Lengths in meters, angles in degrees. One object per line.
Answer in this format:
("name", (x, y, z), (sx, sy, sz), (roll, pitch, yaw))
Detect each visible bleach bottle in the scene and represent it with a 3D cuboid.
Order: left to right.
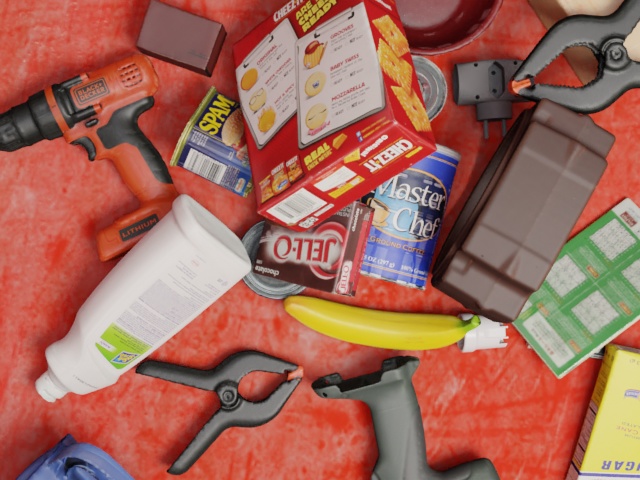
("bleach bottle", (-0.191, 0.071, 1.060), (0.251, 0.068, 0.102), (-40, 128, 11))

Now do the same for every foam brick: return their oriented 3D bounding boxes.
("foam brick", (-0.141, -0.205, 1.088), (0.078, 0.051, 0.053), (20, 91, -1))

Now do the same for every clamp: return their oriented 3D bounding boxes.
("clamp", (-0.097, 0.171, 1.096), (0.171, 0.039, 0.120), (-9, 92, -1))
("clamp", (0.285, -0.168, 1.009), (0.210, 0.036, 0.164), (-25, 92, 3))

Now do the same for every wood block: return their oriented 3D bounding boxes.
("wood block", (0.266, -0.256, 1.073), (0.090, 0.091, 0.206), (-33, 90, 1))

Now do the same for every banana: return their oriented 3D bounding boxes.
("banana", (0.063, 0.083, 1.086), (0.198, 0.069, 0.037), (4, 52, 7))

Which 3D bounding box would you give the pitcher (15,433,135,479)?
("pitcher", (-0.204, 0.311, 1.048), (0.243, 0.149, 0.145), (43, 77, -4))

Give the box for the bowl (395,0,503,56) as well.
("bowl", (0.106, -0.264, 1.088), (0.162, 0.055, 0.162), (0, 90, -1))

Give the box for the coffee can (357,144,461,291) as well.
("coffee can", (0.073, -0.030, 1.065), (0.103, 0.103, 0.140), (15, 90, -1))

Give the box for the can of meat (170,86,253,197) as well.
("can of meat", (-0.091, -0.097, 1.066), (0.084, 0.102, 0.058), (26, 128, -4))

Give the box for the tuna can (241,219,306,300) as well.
("tuna can", (-0.044, 0.019, 1.099), (0.086, 0.034, 0.086), (0, 89, -2))

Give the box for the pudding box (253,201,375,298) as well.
("pudding box", (-0.007, 0.001, 1.032), (0.114, 0.039, 0.090), (11, 87, 44))

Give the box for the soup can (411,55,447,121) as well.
("soup can", (0.086, -0.142, 1.065), (0.068, 0.102, 0.068), (0, 90, -1))

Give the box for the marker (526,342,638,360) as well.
("marker", (0.276, 0.113, 1.110), (0.121, 0.020, 0.020), (10, 90, -1))

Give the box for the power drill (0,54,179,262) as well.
("power drill", (-0.225, -0.076, 1.084), (0.184, 0.057, 0.187), (-24, 91, -1))

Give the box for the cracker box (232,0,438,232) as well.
("cracker box", (0.008, -0.136, 1.000), (0.164, 0.072, 0.214), (-32, 51, 29))

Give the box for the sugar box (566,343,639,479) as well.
("sugar box", (0.316, 0.200, 1.088), (0.093, 0.048, 0.176), (13, 96, -1))
